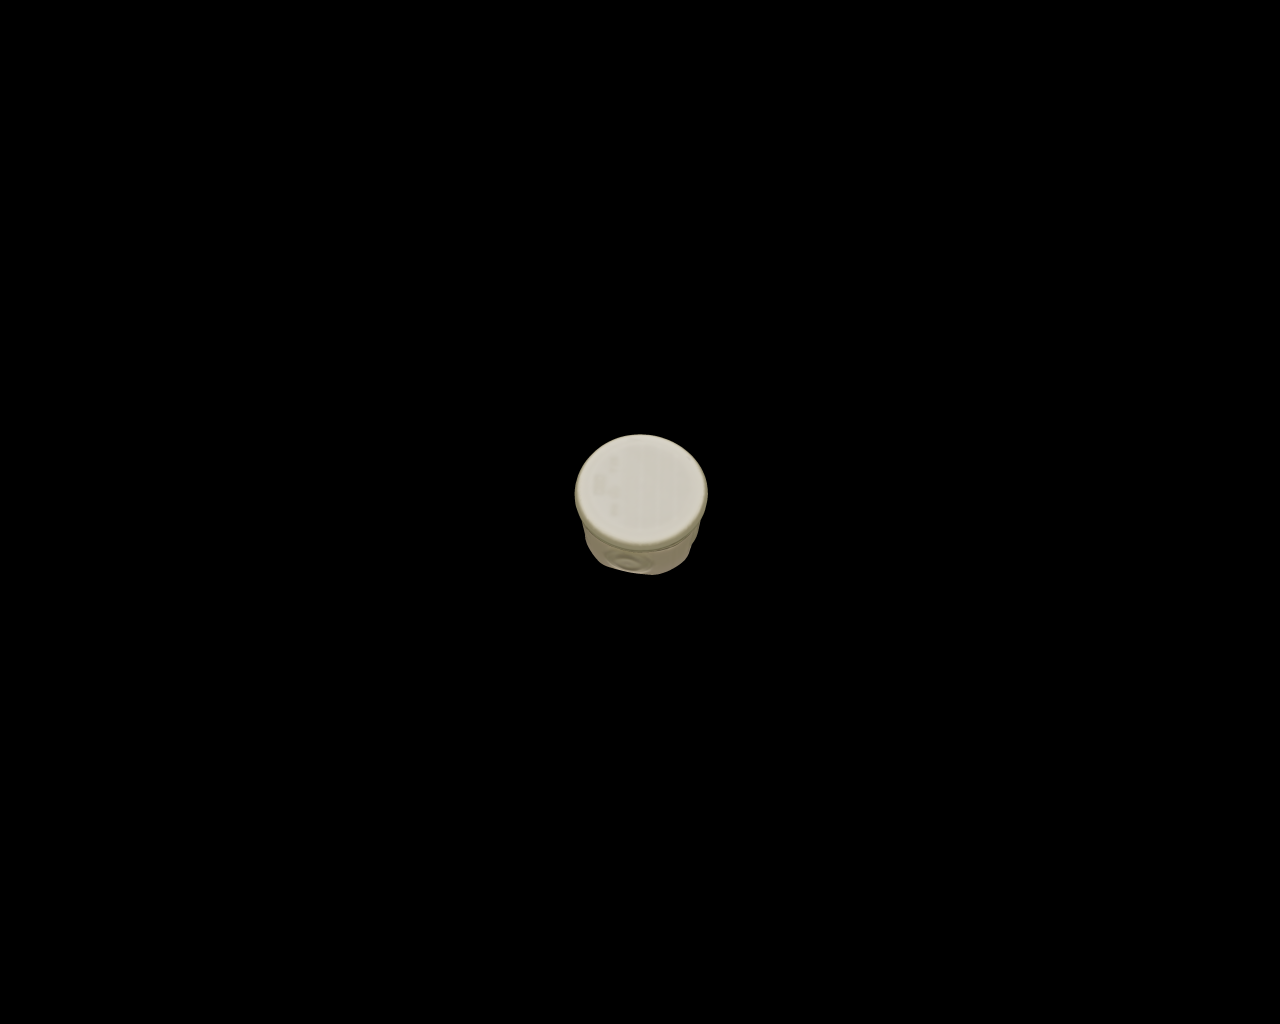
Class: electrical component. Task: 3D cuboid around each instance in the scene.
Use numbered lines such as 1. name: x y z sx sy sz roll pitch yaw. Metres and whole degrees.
1. electrical component: 0.001 -0.003 0.650 0.080 0.080 0.051 0 -30 0
